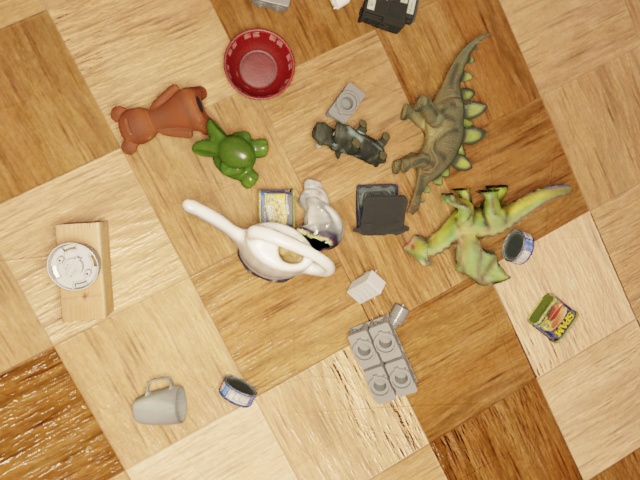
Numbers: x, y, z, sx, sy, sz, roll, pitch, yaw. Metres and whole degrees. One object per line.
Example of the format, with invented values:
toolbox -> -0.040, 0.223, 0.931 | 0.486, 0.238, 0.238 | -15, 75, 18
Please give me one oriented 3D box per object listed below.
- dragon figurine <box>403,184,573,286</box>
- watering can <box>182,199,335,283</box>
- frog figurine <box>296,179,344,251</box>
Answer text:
dragon figurine -> 0.410, -0.011, 1.254 | 0.410, 0.242, 0.122 | -2, 4, 5
watering can -> -0.135, 0.007, 1.124 | 0.347, 0.105, 0.221 | 24, -19, -9
frog figurine -> 0.004, -0.060, 1.200 | 0.122, 0.163, 0.135 | -2, -30, 28
